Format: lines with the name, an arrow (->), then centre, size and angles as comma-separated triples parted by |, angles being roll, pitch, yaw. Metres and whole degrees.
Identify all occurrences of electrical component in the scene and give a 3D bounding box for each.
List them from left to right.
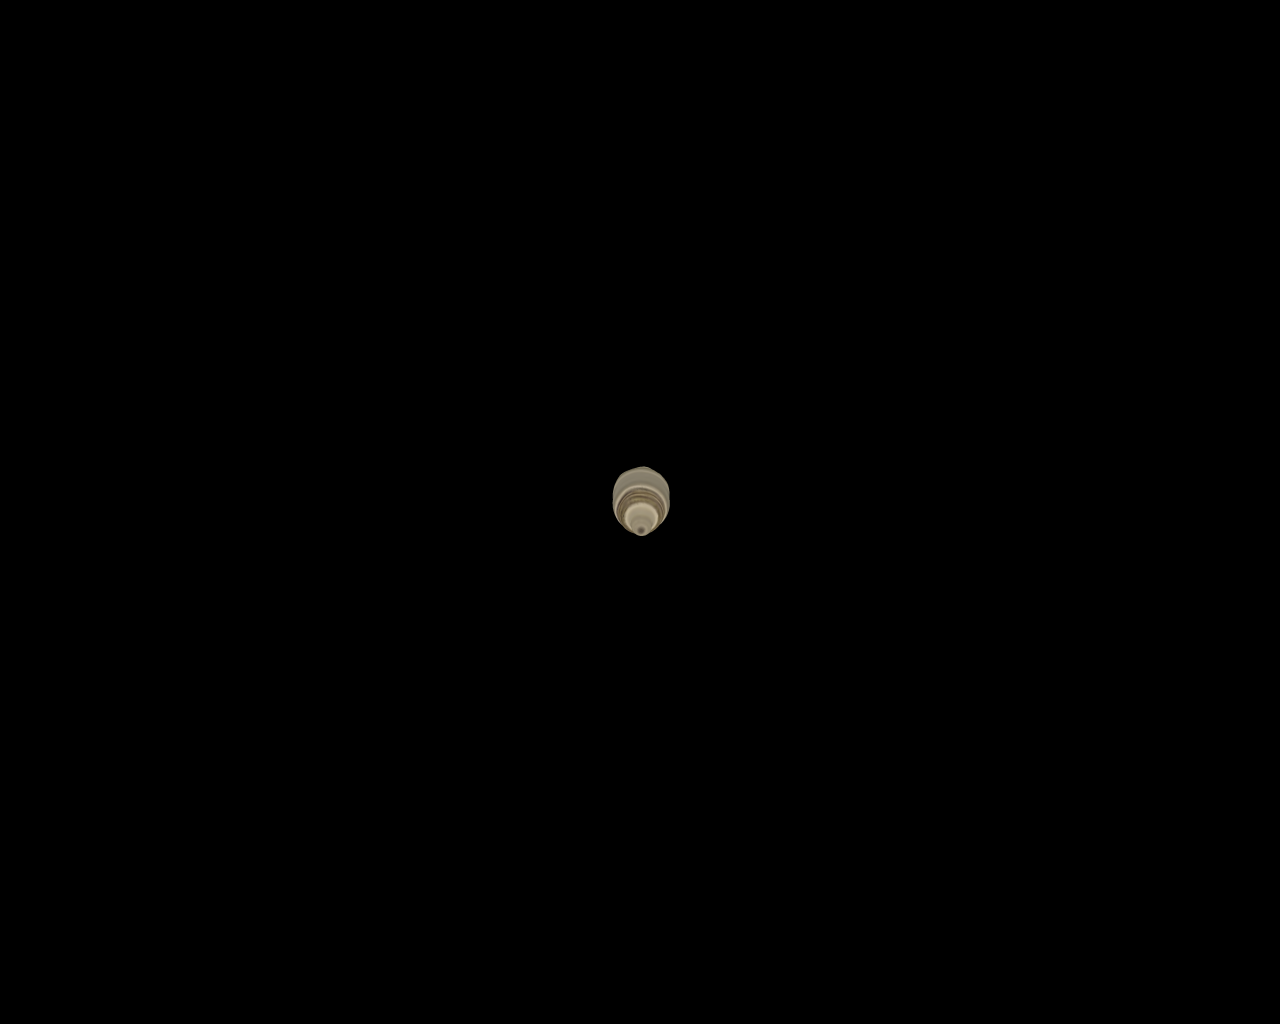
electrical component -> 0.001, -0.003, 0.650 | 0.035, 0.035, 0.061 | 0, 27, 0
